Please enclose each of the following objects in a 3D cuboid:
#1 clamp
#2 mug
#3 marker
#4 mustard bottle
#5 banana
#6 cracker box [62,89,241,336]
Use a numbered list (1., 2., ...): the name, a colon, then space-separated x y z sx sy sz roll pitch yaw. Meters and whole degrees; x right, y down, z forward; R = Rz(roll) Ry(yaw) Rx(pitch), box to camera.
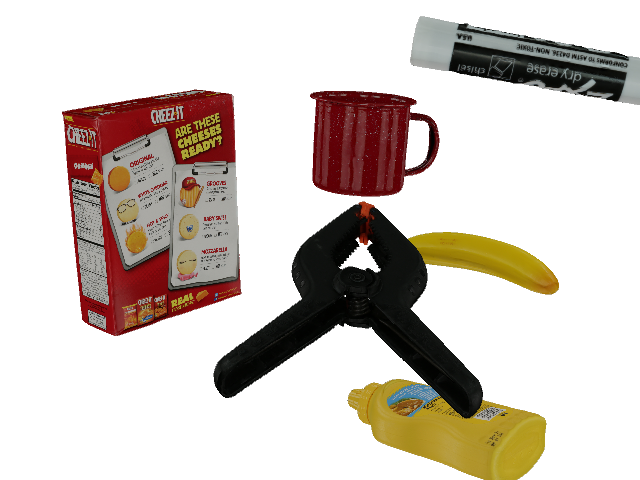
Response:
1. clamp: 0.034 0.043 0.721 0.164 0.036 0.209 9 35 9
2. mug: 0.047 -0.085 0.940 0.117 0.081 0.093 1 14 -11
3. marker: 0.094 -0.064 0.400 0.121 0.020 0.020 12 1 7
4. mustard bottle: 0.105 0.170 0.997 0.192 0.058 0.096 12 19 38
5. banana: 0.165 0.022 1.129 0.198 0.037 0.069 9 38 30
6. cracker box: -0.163 -0.032 1.056 0.072 0.214 0.163 14 22 43
